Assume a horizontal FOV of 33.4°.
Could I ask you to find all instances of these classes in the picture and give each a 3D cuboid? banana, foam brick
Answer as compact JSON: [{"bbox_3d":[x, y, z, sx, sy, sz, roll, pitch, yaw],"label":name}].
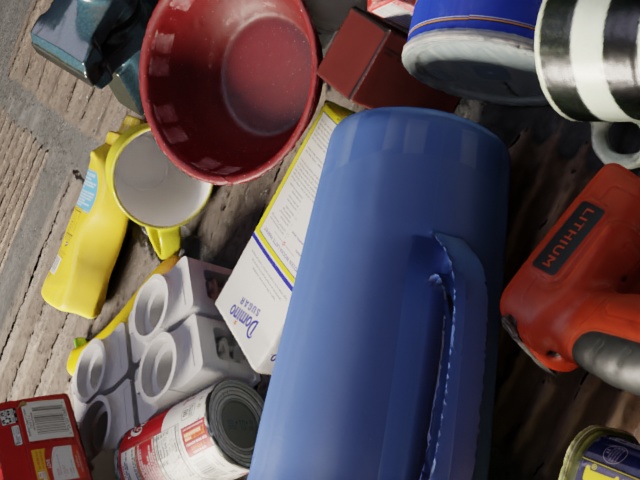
[{"bbox_3d":[-0.181,0.081,0.953,0.198,0.037,0.069,-35,50,41],"label":"banana"},{"bbox_3d":[0.049,-0.108,0.695,0.053,0.078,0.051,-60,36,13],"label":"foam brick"}]

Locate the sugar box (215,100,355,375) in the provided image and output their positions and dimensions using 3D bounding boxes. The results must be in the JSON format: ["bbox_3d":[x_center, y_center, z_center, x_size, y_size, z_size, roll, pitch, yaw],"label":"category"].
[{"bbox_3d":[-0.005,0.001,0.746,0.176,0.048,0.093,-62,34,18],"label":"sugar box"}]

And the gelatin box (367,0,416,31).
[{"bbox_3d":[0.074,-0.167,0.676,0.030,0.089,0.073,-10,67,52],"label":"gelatin box"}]

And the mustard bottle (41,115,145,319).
[{"bbox_3d":[-0.207,-0.026,1.015,0.191,0.058,0.096,-71,20,1],"label":"mustard bottle"}]

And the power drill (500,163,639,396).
[{"bbox_3d":[0.179,0.021,0.458,0.184,0.057,0.188,-49,29,-8],"label":"power drill"}]

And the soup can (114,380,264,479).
[{"bbox_3d":[-0.089,0.149,0.766,0.102,0.068,0.068,-31,51,32],"label":"soup can"}]

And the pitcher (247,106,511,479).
[{"bbox_3d":[0.044,0.051,0.589,0.149,0.144,0.243,1,72,29],"label":"pitcher"}]

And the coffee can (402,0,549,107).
[{"bbox_3d":[0.110,-0.160,0.613,0.103,0.102,0.140,0,75,53],"label":"coffee can"}]

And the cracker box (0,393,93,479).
[{"bbox_3d":[-0.217,0.255,0.833,0.164,0.072,0.214,-124,37,-48],"label":"cracker box"}]

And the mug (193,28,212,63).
[{"bbox_3d":[-0.068,-0.145,0.871,0.082,0.093,0.117,-128,28,-55],"label":"mug"}]

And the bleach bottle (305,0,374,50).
[{"bbox_3d":[0.058,-0.235,0.736,0.251,0.102,0.068,-55,29,33],"label":"bleach bottle"}]

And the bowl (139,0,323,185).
[{"bbox_3d":[-0.053,-0.120,0.769,0.162,0.055,0.162,3,95,34],"label":"bowl"}]

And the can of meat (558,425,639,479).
[{"bbox_3d":[0.148,0.144,0.471,0.084,0.057,0.102,15,87,52],"label":"can of meat"}]
